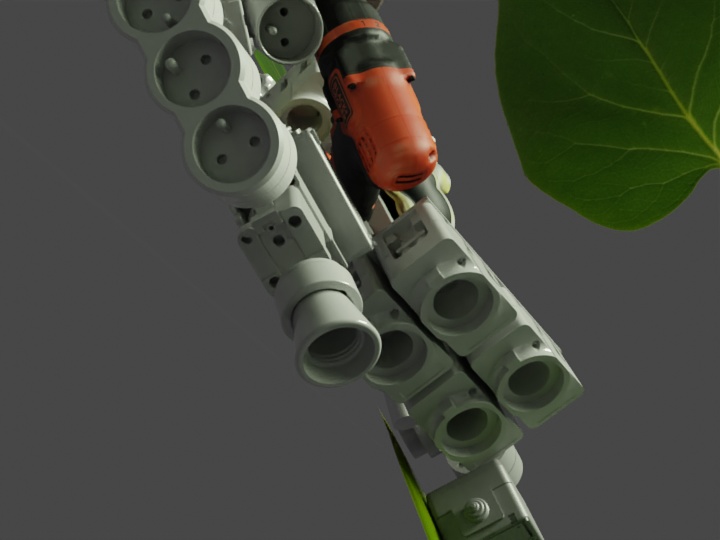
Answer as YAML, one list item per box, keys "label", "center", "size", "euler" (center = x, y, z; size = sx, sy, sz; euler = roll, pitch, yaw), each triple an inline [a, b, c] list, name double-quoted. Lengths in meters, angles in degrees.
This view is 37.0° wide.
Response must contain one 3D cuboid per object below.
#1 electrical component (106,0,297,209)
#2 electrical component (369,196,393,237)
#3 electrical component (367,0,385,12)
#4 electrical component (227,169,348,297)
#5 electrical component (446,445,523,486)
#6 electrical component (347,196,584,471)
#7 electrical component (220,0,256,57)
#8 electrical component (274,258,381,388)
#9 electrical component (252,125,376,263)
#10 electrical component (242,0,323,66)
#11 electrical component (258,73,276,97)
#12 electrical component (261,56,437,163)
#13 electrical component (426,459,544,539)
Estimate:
- label: "electrical component"
  center: [-0.078, -0.096, 0.566]
  size: [0.138, 0.052, 0.074]
  euler: [62, 3, 8]
- label: "electrical component"
  center: [0.000, 0.000, 0.862]
  size: [0.063, 0.079, 0.121]
  euler: [15, 42, -55]
- label: "electrical component"
  center: [-0.059, -0.211, 0.792]
  size: [0.061, 0.150, 0.089]
  euler: [65, -33, 15]
- label: "electrical component"
  center: [-0.042, -0.020, 0.594]
  size: [0.081, 0.042, 0.063]
  euler: [60, 7, -23]
- label: "electrical component"
  center: [0.082, 0.115, 0.877]
  size: [0.073, 0.052, 0.138]
  euler: [60, 4, -36]
- label: "electrical component"
  center: [0.064, 0.053, 0.749]
  size: [0.186, 0.105, 0.060]
  euler: [45, 12, -34]
- label: "electrical component"
  center: [-0.107, -0.175, 0.656]
  size: [0.061, 0.061, 0.096]
  euler: [82, -10, -57]
- label: "electrical component"
  center: [-0.018, 0.026, 0.552]
  size: [0.045, 0.045, 0.055]
  euler: [59, 4, -41]
- label: "electrical component"
  center: [-0.039, -0.044, 0.660]
  size: [0.096, 0.061, 0.061]
  euler: [61, 3, -9]
- label: "electrical component"
  center: [-0.055, -0.178, 0.692]
  size: [0.077, 0.043, 0.079]
  euler: [-131, -143, -62]
- label: "electrical component"
  center: [-0.093, -0.166, 1.077]
  size: [0.035, 0.035, 0.061]
  euler: [65, 2, 41]
- label: "electrical component"
  center: [-0.012, -0.118, 0.975]
  size: [0.150, 0.089, 0.061]
  euler: [36, 30, -27]
- label: "electrical component"
  center: [0.091, 0.182, 0.788]
  size: [0.061, 0.062, 0.096]
  euler: [64, 4, 39]
